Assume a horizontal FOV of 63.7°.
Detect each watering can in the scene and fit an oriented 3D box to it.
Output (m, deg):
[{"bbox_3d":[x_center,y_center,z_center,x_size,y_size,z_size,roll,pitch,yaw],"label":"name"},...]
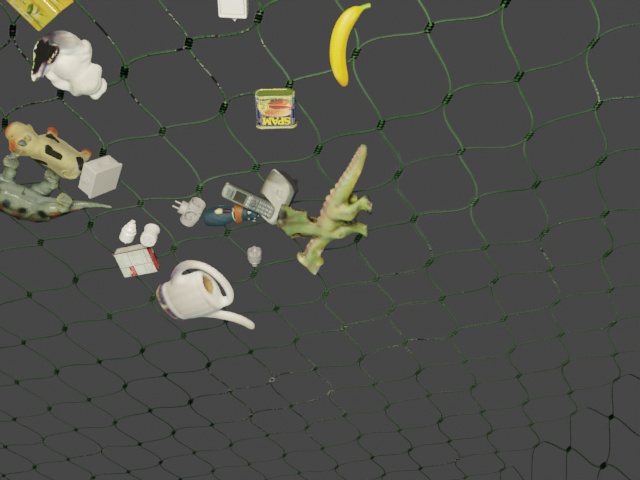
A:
[{"bbox_3d":[-0.368,0.200,1.632,0.223,0.106,0.341,-19,126,14],"label":"watering can"}]

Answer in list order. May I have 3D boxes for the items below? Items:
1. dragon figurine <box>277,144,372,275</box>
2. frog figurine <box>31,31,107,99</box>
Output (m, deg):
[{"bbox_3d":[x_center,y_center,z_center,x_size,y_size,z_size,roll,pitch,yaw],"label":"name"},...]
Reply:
[{"bbox_3d":[0.004,-0.070,1.386,0.243,0.125,0.400,-12,130,-14],"label":"dragon figurine"},{"bbox_3d":[-0.563,-0.400,1.184,0.136,0.124,0.159,-48,152,21],"label":"frog figurine"}]
